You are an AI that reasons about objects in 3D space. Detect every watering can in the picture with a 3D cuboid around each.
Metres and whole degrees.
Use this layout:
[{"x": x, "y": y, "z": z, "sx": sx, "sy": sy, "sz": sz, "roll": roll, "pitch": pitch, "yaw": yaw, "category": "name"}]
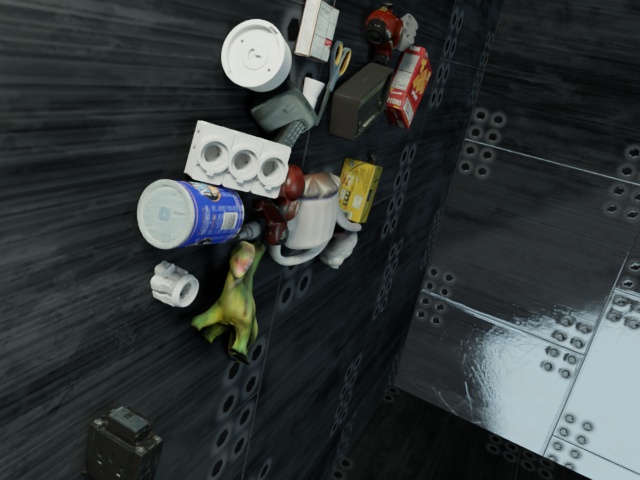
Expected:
[{"x": 0.004, "y": -0.063, "z": 1.260, "sx": 0.351, "sy": 0.105, "sz": 0.220, "roll": -24, "pitch": 131, "yaw": -46, "category": "watering can"}]

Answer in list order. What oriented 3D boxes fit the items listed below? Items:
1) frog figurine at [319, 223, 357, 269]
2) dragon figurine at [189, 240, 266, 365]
[{"x": 0.050, "y": 0.027, "z": 1.464, "sx": 0.141, "sy": 0.122, "sz": 0.156, "roll": -74, "pitch": 157, "yaw": -51, "category": "frog figurine"}, {"x": -0.157, "y": 0.120, "z": 1.082, "sx": 0.403, "sy": 0.122, "sz": 0.247, "roll": 100, "pitch": 11, "yaw": -69, "category": "dragon figurine"}]
